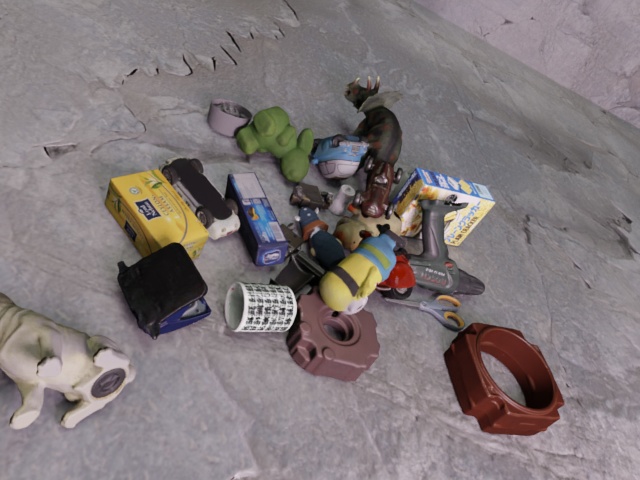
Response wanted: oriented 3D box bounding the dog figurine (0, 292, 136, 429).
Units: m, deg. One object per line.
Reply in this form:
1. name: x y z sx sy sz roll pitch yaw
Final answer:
1. dog figurine: -0.352 0.133 0.696 0.191 0.121 0.172 37 1 31

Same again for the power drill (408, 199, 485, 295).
1. power drill: 0.274 0.015 1.182 0.232 0.207 0.086 6 7 -19

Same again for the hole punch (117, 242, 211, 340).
1. hole punch: -0.239 0.083 0.836 0.116 0.092 0.142 -29 68 -15

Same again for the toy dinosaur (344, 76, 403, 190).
1. toy dinosaur: 0.149 -0.257 1.355 0.131 0.192 0.405 12 42 -21

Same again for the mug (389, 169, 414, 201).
1. mug: 0.211 -0.124 1.326 0.081 0.107 0.109 44 42 10

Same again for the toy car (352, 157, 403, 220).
1. toy car: 0.131 -0.121 1.187 0.089 0.053 0.202 19 44 4

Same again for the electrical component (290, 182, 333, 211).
1. electrical component: -0.017 -0.097 1.190 0.102 0.045 0.078 14 44 -23

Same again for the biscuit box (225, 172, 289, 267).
1. biscuit box: -0.125 -0.042 1.029 0.059 0.062 0.203 -8 50 -25

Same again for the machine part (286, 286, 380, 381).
1. machine part: 0.025 0.160 0.946 0.179 0.056 0.179 20 40 -18

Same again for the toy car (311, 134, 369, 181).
1. toy car: 0.048 -0.194 1.281 0.109 0.162 0.102 -2 94 -31

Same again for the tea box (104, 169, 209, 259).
1. tea box: -0.283 -0.037 0.928 0.170 0.068 0.098 48 41 16

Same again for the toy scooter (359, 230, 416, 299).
1. toy scooter: 0.116 0.049 1.063 0.184 0.135 0.075 2 6 -29

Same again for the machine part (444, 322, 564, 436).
1. machine part: 0.357 0.266 1.041 0.201 0.087 0.201 13 42 -23

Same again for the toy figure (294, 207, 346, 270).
1. toy figure: -0.003 -0.004 1.096 0.064 0.057 0.155 1 44 -42

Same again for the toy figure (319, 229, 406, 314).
1. toy figure: 0.074 0.053 0.954 0.089 0.082 0.180 31 66 20

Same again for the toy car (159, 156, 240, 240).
1. toy car: -0.231 -0.085 1.026 0.073 0.056 0.202 -27 66 -40

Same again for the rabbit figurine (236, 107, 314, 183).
1. rabbit figurine: -0.085 -0.207 1.231 0.170 0.121 0.159 56 34 -1

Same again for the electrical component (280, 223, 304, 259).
1. electrical component: -0.065 0.000 1.075 0.063 0.021 0.094 38 39 6

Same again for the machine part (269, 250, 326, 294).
1. machine part: -0.044 0.071 1.005 0.084 0.039 0.139 46 39 7

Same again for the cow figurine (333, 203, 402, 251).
1. cow figurine: 0.104 -0.020 1.169 0.195 0.085 0.127 -11 50 -42
